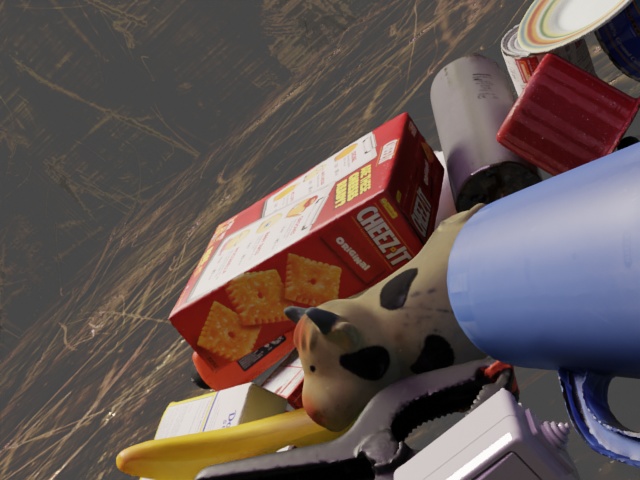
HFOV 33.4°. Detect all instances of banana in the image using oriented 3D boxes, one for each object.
[{"bbox_3d":[-0.056,0.155,0.831,0.197,0.069,0.037,-15,53,-3],"label":"banana"}]

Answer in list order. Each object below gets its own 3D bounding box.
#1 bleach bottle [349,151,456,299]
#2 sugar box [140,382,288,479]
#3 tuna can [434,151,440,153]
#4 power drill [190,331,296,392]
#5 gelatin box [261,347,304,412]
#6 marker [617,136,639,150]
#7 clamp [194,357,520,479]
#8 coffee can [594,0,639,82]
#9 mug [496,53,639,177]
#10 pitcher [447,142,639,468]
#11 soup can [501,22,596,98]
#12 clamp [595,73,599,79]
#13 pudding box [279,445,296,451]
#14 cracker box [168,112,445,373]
[{"bbox_3d":[0.084,-0.009,1.012,0.103,0.068,0.250,-31,16,43],"label":"bleach bottle"},{"bbox_3d":[-0.098,0.185,0.946,0.177,0.048,0.093,-20,46,55],"label":"sugar box"},{"bbox_3d":[0.106,-0.054,1.140,0.086,0.033,0.086,-41,14,12],"label":"tuna can"},{"bbox_3d":[-0.069,0.099,1.060,0.184,0.057,0.187,-40,1,7],"label":"power drill"},{"bbox_3d":[-0.012,0.123,0.958,0.073,0.030,0.089,-47,13,-18],"label":"gelatin box"},{"bbox_3d":[0.237,-0.053,0.776,0.020,0.020,0.121,-40,14,15],"label":"marker"},{"bbox_3d":[0.042,0.144,0.637,0.209,0.036,0.165,-29,38,-12],"label":"clamp"},{"bbox_3d":[0.302,-0.200,0.853,0.141,0.102,0.102,-28,21,51],"label":"coffee can"},{"bbox_3d":[0.193,-0.092,0.843,0.093,0.081,0.117,-59,-7,1],"label":"mug"},{"bbox_3d":[0.164,0.024,0.560,0.149,0.145,0.243,-36,6,-20],"label":"pitcher"},{"bbox_3d":[0.202,-0.134,0.913,0.068,0.102,0.068,-20,31,13],"label":"soup can"},{"bbox_3d":[0.192,-0.095,0.998,0.120,0.039,0.171,-22,33,50],"label":"clamp"},{"bbox_3d":[-0.057,0.213,0.796,0.114,0.039,0.090,-38,13,31],"label":"pudding box"},{"bbox_3d":[-0.006,0.001,0.878,0.214,0.072,0.164,-30,19,23],"label":"cracker box"}]
